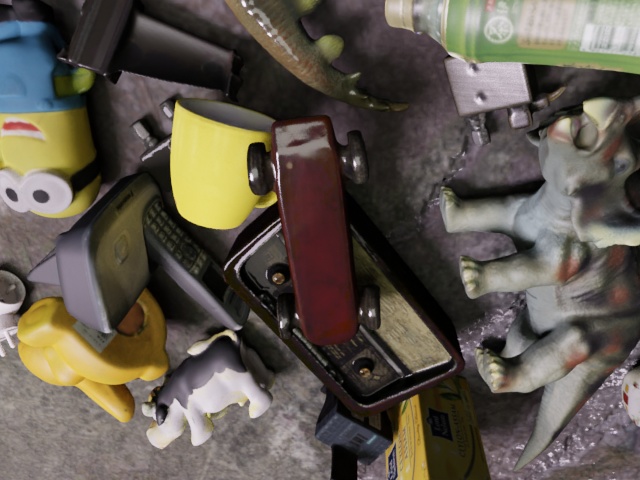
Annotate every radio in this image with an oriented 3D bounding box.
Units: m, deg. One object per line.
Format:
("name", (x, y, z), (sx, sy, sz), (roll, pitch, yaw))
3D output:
("radio", (0.023, 0.058, 0.519), (0.131, 0.073, 0.229), (-35, 107, 18))

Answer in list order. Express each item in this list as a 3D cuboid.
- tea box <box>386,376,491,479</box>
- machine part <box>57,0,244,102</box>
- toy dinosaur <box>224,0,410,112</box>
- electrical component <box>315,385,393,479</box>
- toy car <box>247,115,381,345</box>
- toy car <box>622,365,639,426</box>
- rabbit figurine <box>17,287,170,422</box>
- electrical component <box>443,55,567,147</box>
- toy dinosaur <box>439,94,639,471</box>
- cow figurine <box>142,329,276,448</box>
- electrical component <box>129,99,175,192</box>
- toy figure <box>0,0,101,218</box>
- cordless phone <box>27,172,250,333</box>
("tea box", (0.113, 0.220, 0.540), (0.068, 0.170, 0.098), (18, 115, -5))
("machine part", (-0.128, -0.150, 0.430), (0.139, 0.084, 0.039), (19, 160, -6))
("toy dinosaur", (-0.097, -0.262, 0.357), (0.199, 0.105, 0.470), (-26, 117, 13))
("electrical component", (0.034, 0.199, 0.566), (0.075, 0.119, 0.047), (32, 116, -8))
("toy car", (-0.001, -0.001, 0.425), (0.089, 0.053, 0.201), (-6, 119, 5))
("toy car", (0.413, 0.146, 0.538), (0.202, 0.056, 0.073), (-9, 116, 10))
("rabbit figurine", (-0.240, 0.108, 0.566), (0.173, 0.122, 0.162), (-22, 123, 30))
("electrical component", (0.147, -0.133, 0.432), (0.078, 0.045, 0.102), (-10, 116, 42))
("toy dinosaur", (0.225, 0.046, 0.479), (0.192, 0.131, 0.404), (-14, 121, 12))
("cow figurine", (-0.139, 0.167, 0.594), (0.167, 0.068, 0.098), (-29, 105, 14))
("electrical component", (-0.128, -0.078, 0.495), (0.063, 0.021, 0.094), (-28, 111, 17))
("toy figure", (-0.234, -0.106, 0.460), (0.082, 0.089, 0.180), (11, 110, 31))
("cordless phone", (-0.144, 0.041, 0.487), (0.089, 0.147, 0.184), (-36, 110, 23))
